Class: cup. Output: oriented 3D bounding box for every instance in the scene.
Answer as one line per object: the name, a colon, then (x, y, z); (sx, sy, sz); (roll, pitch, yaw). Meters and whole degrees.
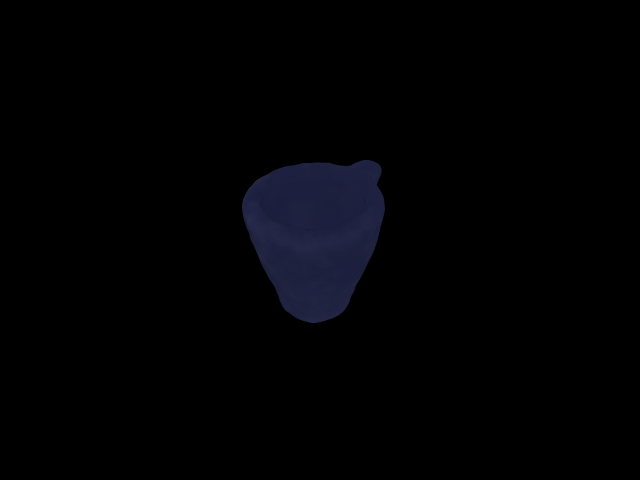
cup: (0.004, 0.001, 0.400); (0.091, 0.095, 0.118); (25, 45, 28)
